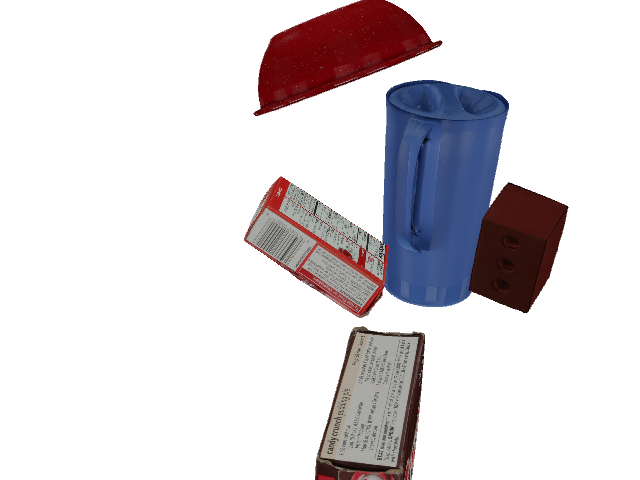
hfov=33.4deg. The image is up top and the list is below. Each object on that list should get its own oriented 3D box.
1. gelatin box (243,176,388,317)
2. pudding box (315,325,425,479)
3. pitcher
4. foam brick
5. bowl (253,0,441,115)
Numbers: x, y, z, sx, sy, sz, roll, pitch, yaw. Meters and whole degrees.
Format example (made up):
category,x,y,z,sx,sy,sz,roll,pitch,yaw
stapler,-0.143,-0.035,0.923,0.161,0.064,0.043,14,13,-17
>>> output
category,x,y,z,sx,sy,sz,roll,pitch,yaw
gelatin box,-0.001,0.003,0.668,0.089,0.030,0.073,34,18,-6
pudding box,0.021,0.102,0.465,0.039,0.090,0.113,7,25,5
pitcher,0.126,-0.047,1.196,0.149,0.243,0.145,-6,28,-18
foam brick,0.154,0.006,0.834,0.053,0.078,0.051,22,44,21
bowl,0.012,-0.153,0.856,0.162,0.055,0.162,-21,8,3
